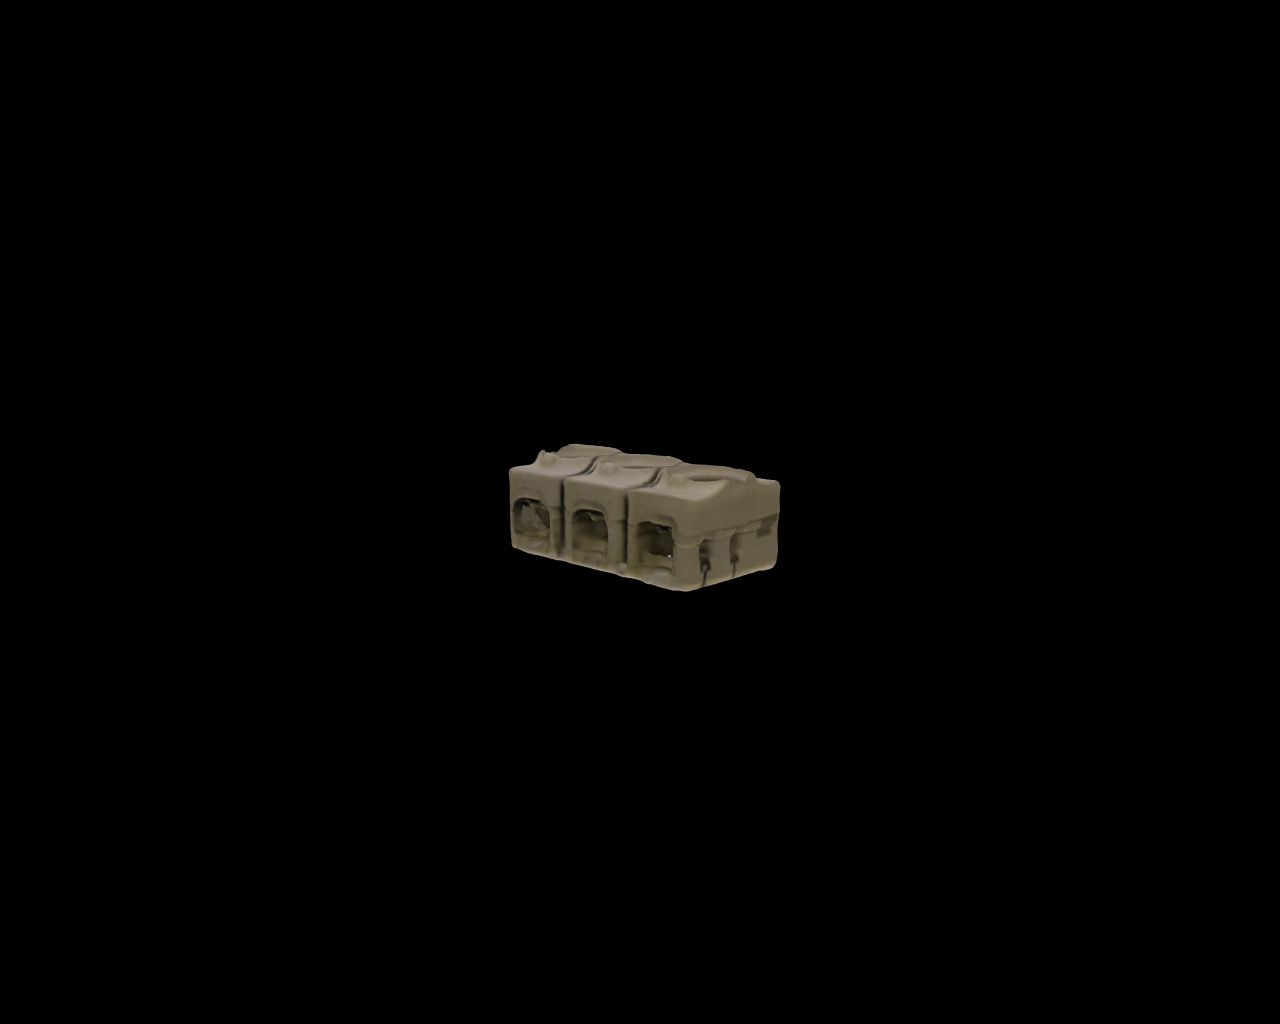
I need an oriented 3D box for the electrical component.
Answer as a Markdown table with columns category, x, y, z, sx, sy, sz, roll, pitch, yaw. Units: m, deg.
| category | x | y | z | sx | sy | sz | roll | pitch | yaw |
| --- | --- | --- | --- | --- | --- | --- | --- | --- | --- |
| electrical component | 0.001 | -0.003 | 0.650 | 0.150 | 0.061 | 0.090 | 11 | 17 | 42 |
